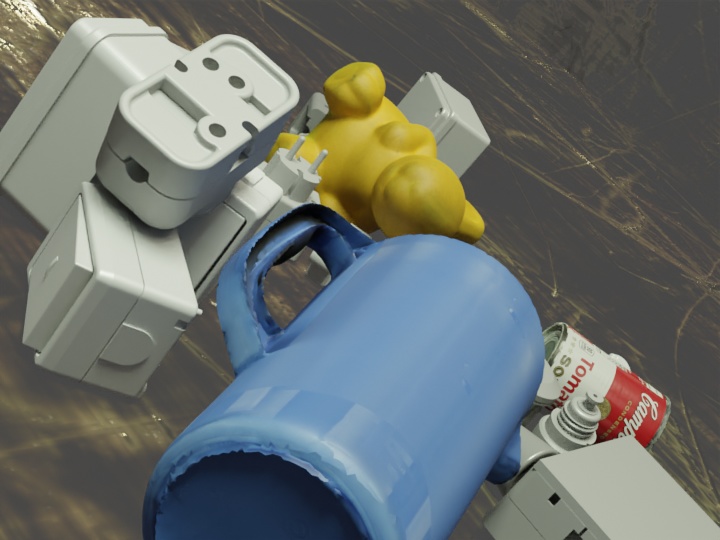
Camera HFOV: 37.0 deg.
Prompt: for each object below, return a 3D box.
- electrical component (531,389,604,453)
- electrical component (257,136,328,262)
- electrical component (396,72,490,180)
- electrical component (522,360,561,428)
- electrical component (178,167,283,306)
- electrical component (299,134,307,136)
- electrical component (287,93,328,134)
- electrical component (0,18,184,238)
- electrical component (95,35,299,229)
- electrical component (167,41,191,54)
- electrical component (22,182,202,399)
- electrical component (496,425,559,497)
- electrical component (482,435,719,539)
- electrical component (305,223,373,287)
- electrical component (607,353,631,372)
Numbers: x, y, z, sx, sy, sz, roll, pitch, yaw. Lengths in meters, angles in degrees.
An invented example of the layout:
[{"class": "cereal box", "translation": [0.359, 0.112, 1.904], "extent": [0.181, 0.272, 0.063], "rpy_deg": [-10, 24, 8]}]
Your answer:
[{"class": "electrical component", "translation": [0.137, 0.111, 0.717], "extent": [0.040, 0.078, 0.040], "rpy_deg": [19, 32, -13]}, {"class": "electrical component", "translation": [-0.053, -0.058, 0.747], "extent": [0.066, 0.076, 0.047], "rpy_deg": [29, 22, -23]}, {"class": "electrical component", "translation": [0.059, -0.115, 1.005], "extent": [0.056, 0.108, 0.108], "rpy_deg": [33, 21, -22]}, {"class": "electrical component", "translation": [0.096, 0.075, 0.752], "extent": [0.080, 0.051, 0.080], "rpy_deg": [33, 21, -15]}, {"class": "electrical component", "translation": [-0.091, -0.031, 0.599], "extent": [0.062, 0.096, 0.061], "rpy_deg": [38, 21, -3]}, {"class": "electrical component", "translation": [-0.031, -0.088, 0.906], "extent": [0.061, 0.035, 0.035], "rpy_deg": [30, 22, -29]}, {"class": "electrical component", "translation": [-0.017, -0.108, 0.948], "extent": [0.089, 0.050, 0.055], "rpy_deg": [33, 22, -15]}, {"class": "electrical component", "translation": [-0.144, -0.078, 0.589], "extent": [0.057, 0.113, 0.078], "rpy_deg": [43, 21, 5]}, {"class": "electrical component", "translation": [-0.081, -0.066, 0.532], "extent": [0.054, 0.059, 0.095], "rpy_deg": [42, 47, 4]}, {"class": "electrical component", "translation": [-0.134, -0.127, 0.792], "extent": [0.080, 0.051, 0.080], "rpy_deg": [33, 21, -15]}, {"class": "electrical component", "translation": [-0.125, 0.004, 0.520], "extent": [0.061, 0.061, 0.096], "rpy_deg": [24, 25, -33]}, {"class": "electrical component", "translation": [0.090, 0.109, 0.687], "extent": [0.044, 0.044, 0.065], "rpy_deg": [13, 27, -49]}, {"class": "electrical component", "translation": [0.148, 0.159, 0.648], "extent": [0.089, 0.061, 0.150], "rpy_deg": [49, 23, 25]}, {"class": "electrical component", "translation": [0.000, 0.000, 0.759], "extent": [0.055, 0.048, 0.066], "rpy_deg": [35, 19, 12]}, {"class": "electrical component", "translation": [0.190, 0.088, 0.891], "extent": [0.062, 0.048, 0.048], "rpy_deg": [17, 29, -30]}]
